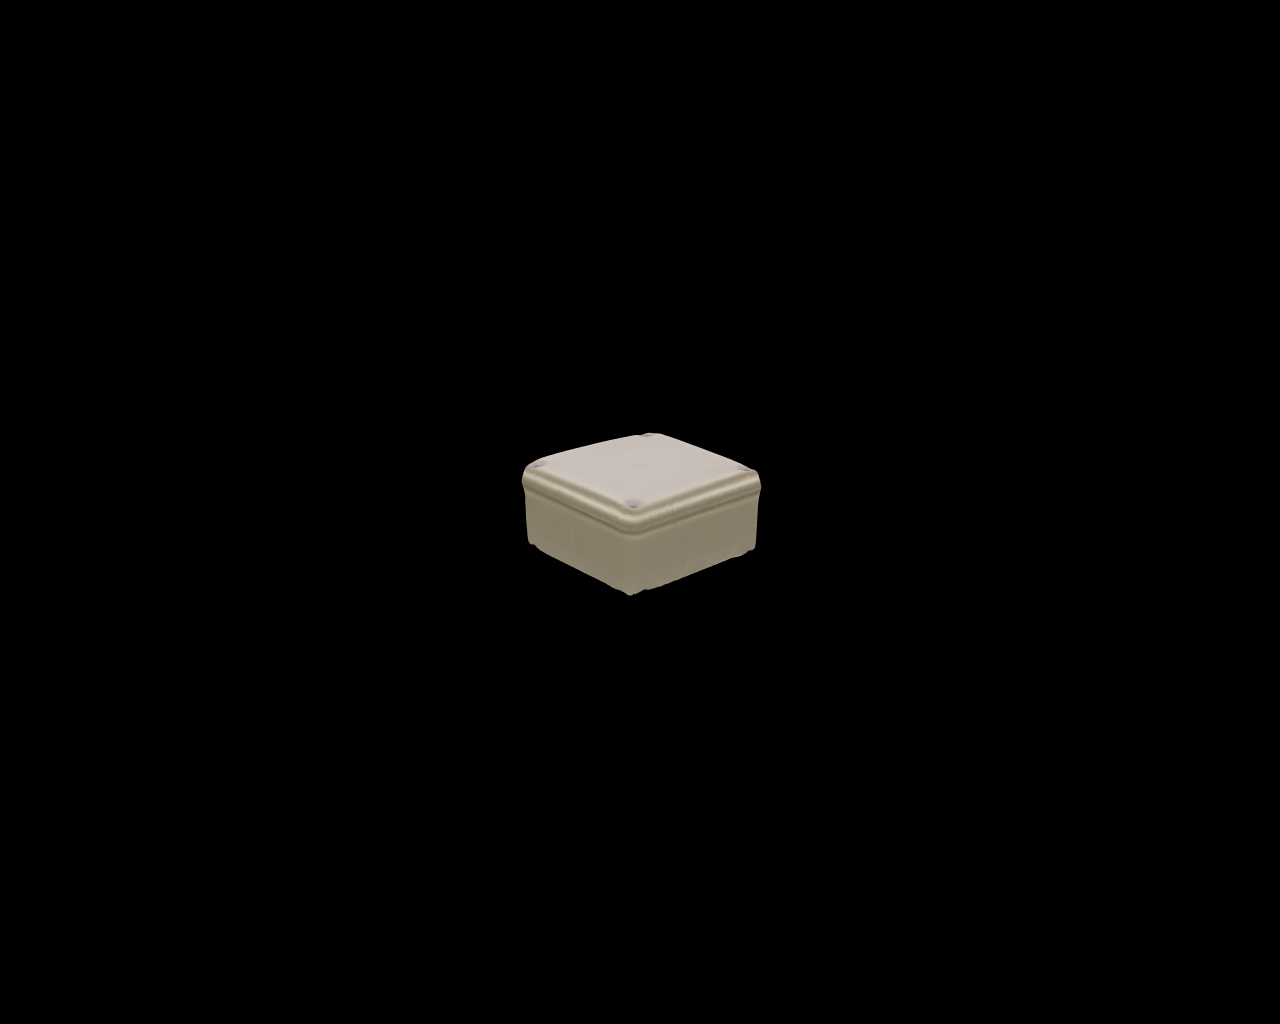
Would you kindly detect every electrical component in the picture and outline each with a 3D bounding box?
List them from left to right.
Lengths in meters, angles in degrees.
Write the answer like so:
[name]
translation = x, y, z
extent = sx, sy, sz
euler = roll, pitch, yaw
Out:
[electrical component]
translation = 0.001, -0.003, 0.650
extent = 0.109, 0.056, 0.109
euler = -17, 28, -37
